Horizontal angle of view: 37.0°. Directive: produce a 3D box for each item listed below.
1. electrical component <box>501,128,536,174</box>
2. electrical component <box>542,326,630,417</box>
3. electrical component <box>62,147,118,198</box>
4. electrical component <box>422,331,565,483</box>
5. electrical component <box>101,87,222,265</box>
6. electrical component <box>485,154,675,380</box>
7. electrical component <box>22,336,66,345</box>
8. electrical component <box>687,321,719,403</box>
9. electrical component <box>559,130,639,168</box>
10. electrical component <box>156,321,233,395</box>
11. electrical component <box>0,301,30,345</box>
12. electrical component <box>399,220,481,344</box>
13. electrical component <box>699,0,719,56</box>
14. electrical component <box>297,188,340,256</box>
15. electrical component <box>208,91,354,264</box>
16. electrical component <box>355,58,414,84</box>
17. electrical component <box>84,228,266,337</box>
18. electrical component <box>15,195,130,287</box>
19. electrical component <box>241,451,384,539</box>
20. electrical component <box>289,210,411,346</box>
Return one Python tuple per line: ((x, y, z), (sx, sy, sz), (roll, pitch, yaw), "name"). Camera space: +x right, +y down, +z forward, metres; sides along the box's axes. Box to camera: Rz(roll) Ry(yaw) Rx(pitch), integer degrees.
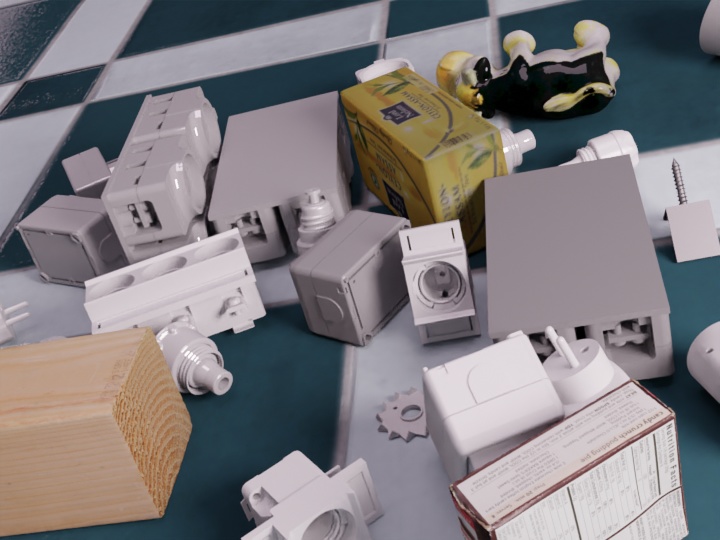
((0.117, -0.099, 0.903), (0.062, 0.043, 0.043), (-23, 33, -12), "electrical component")
((0.126, 0.065, 0.599), (0.043, 0.079, 0.077), (-33, 17, 1), "electrical component")
((-0.239, -0.086, 1.041), (0.076, 0.047, 0.083), (-24, 33, -12), "electrical component")
((0.075, 0.089, 0.602), (0.062, 0.096, 0.061), (-21, 60, -6), "electrical component")
((-0.155, -0.070, 0.924), (0.060, 0.105, 0.186), (-11, 33, 9), "electrical component")
((0.142, 0.001, 0.722), (0.105, 0.060, 0.186), (-9, 33, 12), "electrical component")
((-0.209, 0.073, 0.756), (0.077, 0.079, 0.044), (-8, 50, 13), "electrical component")
((0.240, 0.059, 0.606), (0.079, 0.043, 0.077), (-20, 32, -7), "electrical component")
((0.189, -0.088, 0.862), (0.061, 0.035, 0.035), (-20, 32, 0), "electrical component")
((-0.116, 0.067, 0.757), (0.062, 0.048, 0.048), (26, 51, 36), "electrical component")
((-0.305, 0.046, 0.870), (0.077, 0.047, 0.065), (-23, 33, -10), "electrical component")
((0.057, 0.006, 0.748), (0.042, 0.081, 0.064), (-10, 10, 11), "electrical component")
((0.351, -0.231, 0.951), (0.099, 0.099, 0.064), (-32, 41, -22), "electrical component")
((-0.029, -0.024, 0.829), (0.040, 0.078, 0.040), (-10, 19, 3), "electrical component")
((-0.063, -0.080, 0.939), (0.105, 0.060, 0.186), (-12, 32, 7), "electrical component")
((0.031, -0.165, 1.030), (0.050, 0.055, 0.089), (-18, 32, -2), "electrical component")
((-0.137, 0.023, 0.808), (0.121, 0.063, 0.078), (-20, 25, -5), "electrical component")
((-0.248, -0.027, 0.942), (0.096, 0.061, 0.061), (7, 39, 33), "electrical component")
((-0.032, 0.139, 0.611), (0.081, 0.042, 0.064), (-30, 32, -22), "electrical component")
((0.000, 0.000, 0.787), (0.061, 0.061, 0.096), (12, 42, 37), "electrical component")
